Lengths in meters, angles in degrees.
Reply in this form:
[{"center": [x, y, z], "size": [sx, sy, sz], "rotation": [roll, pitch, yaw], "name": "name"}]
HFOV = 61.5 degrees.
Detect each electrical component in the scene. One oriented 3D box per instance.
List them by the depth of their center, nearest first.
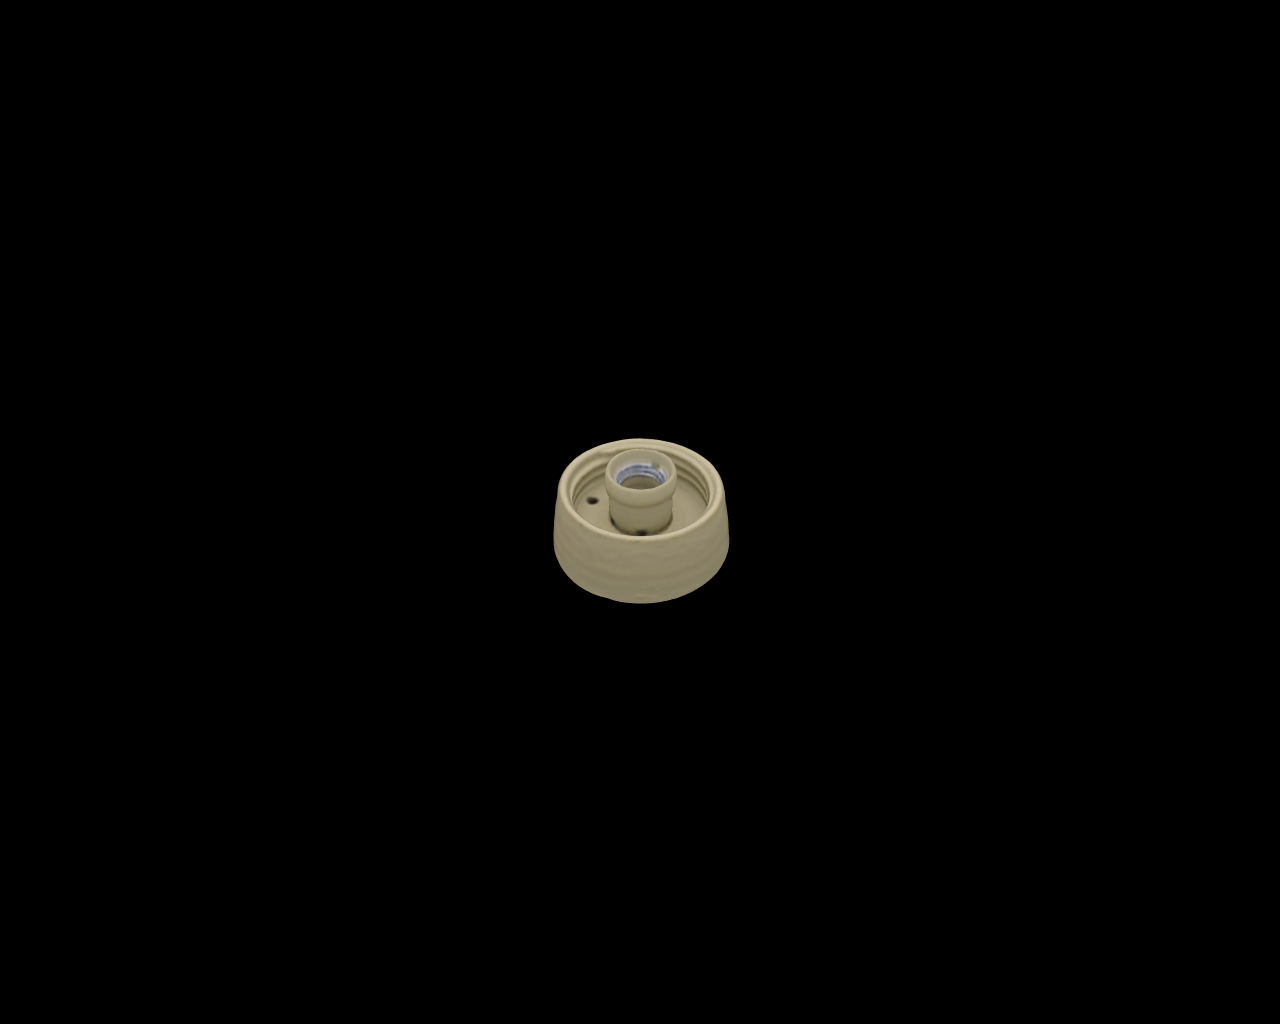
[{"center": [0.001, -0.003, 0.650], "size": [0.108, 0.060, 0.108], "rotation": [0, 40, 0], "name": "electrical component"}]
